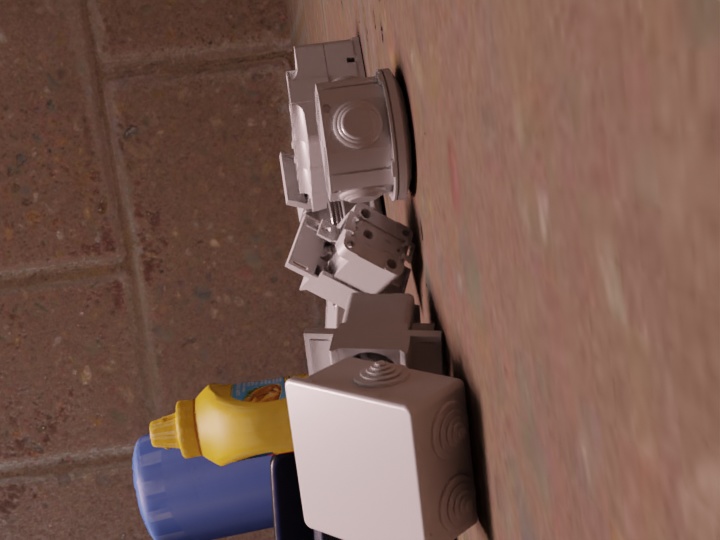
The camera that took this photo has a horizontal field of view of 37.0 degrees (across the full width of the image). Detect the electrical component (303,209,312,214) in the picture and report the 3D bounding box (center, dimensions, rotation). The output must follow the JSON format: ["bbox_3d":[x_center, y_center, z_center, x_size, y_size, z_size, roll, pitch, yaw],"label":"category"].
[{"bbox_3d":[-0.016,-0.019,0.981,0.096,0.061,0.061,-111,14,-73],"label":"electrical component"}]

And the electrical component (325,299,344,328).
[{"bbox_3d":[0.005,0.038,0.826,0.061,0.061,0.096,-104,16,-61],"label":"electrical component"}]

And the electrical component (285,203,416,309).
[{"bbox_3d":[-0.001,-0.007,0.686,0.064,0.081,0.042,-43,24,52],"label":"electrical component"}]

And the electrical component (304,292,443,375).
[{"bbox_3d":[0.013,0.078,0.655,0.063,0.079,0.121,-77,-15,-54],"label":"electrical component"}]

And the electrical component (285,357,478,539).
[{"bbox_3d":[0.013,0.097,0.568,0.100,0.048,0.099,7,111,42],"label":"electrical component"}]

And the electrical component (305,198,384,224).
[{"bbox_3d":[-0.013,-0.042,0.867,0.048,0.062,0.048,172,90,-86],"label":"electrical component"}]

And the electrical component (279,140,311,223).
[{"bbox_3d":[-0.035,-0.096,1.076,0.121,0.079,0.063,-104,30,-61],"label":"electrical component"}]

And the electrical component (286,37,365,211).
[{"bbox_3d":[-0.026,-0.117,0.919,0.150,0.062,0.089,92,170,-69],"label":"electrical component"}]

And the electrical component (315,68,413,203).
[{"bbox_3d":[0.002,-0.080,0.654,0.080,0.051,0.080,172,90,-86],"label":"electrical component"}]
